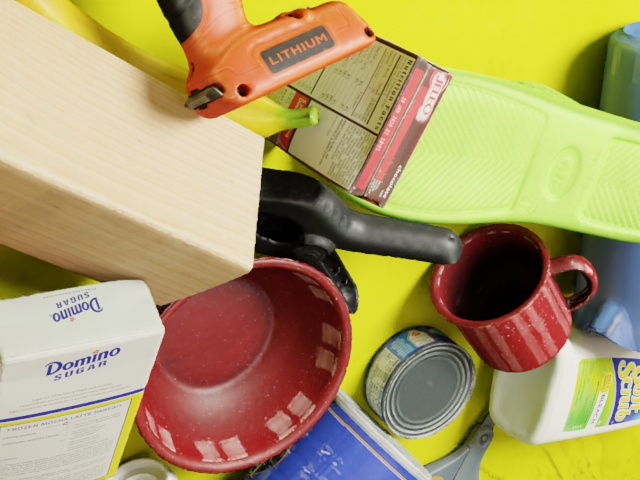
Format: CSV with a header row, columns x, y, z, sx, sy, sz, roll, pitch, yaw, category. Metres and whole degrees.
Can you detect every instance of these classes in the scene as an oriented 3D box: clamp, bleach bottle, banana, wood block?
x,y,z,sx,sy,sz,roll,pitch,yaw,category
-0.005,0.001,0.715,0.171,0.039,0.120,23,138,-21,clamp
0.259,0.114,0.927,0.250,0.068,0.102,0,109,-38,bleach bottle
-0.098,-0.097,0.612,0.197,0.037,0.070,19,144,-29,banana
-0.137,-0.045,0.573,0.205,0.090,0.091,26,57,-38,wood block

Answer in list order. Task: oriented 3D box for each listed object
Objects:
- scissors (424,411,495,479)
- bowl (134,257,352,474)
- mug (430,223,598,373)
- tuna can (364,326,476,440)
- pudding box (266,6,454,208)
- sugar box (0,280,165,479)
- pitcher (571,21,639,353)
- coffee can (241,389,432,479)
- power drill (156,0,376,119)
x,y,z,sx,sy,sz,roll,pitch,yaw,category
0.119,0.172,0.905,0.096,0.016,0.202,8,105,-30,scissors
-0.060,0.076,0.723,0.161,0.055,0.162,-13,120,-25,bowl
0.152,0.044,0.807,0.117,0.093,0.081,-22,135,17,mug
0.078,0.112,0.838,0.086,0.034,0.086,-13,119,-25,tuna can
0.016,-0.084,0.652,0.039,0.114,0.090,19,102,-47,pudding box
-0.157,0.094,0.635,0.093,0.048,0.176,-9,143,-29,sugar box
0.276,-0.044,0.829,0.145,0.149,0.243,1,114,5,pitcher
-0.002,0.190,0.785,0.140,0.103,0.102,-47,128,-3,coffee can
-0.044,-0.174,0.571,0.184,0.057,0.187,-30,98,-22,power drill
